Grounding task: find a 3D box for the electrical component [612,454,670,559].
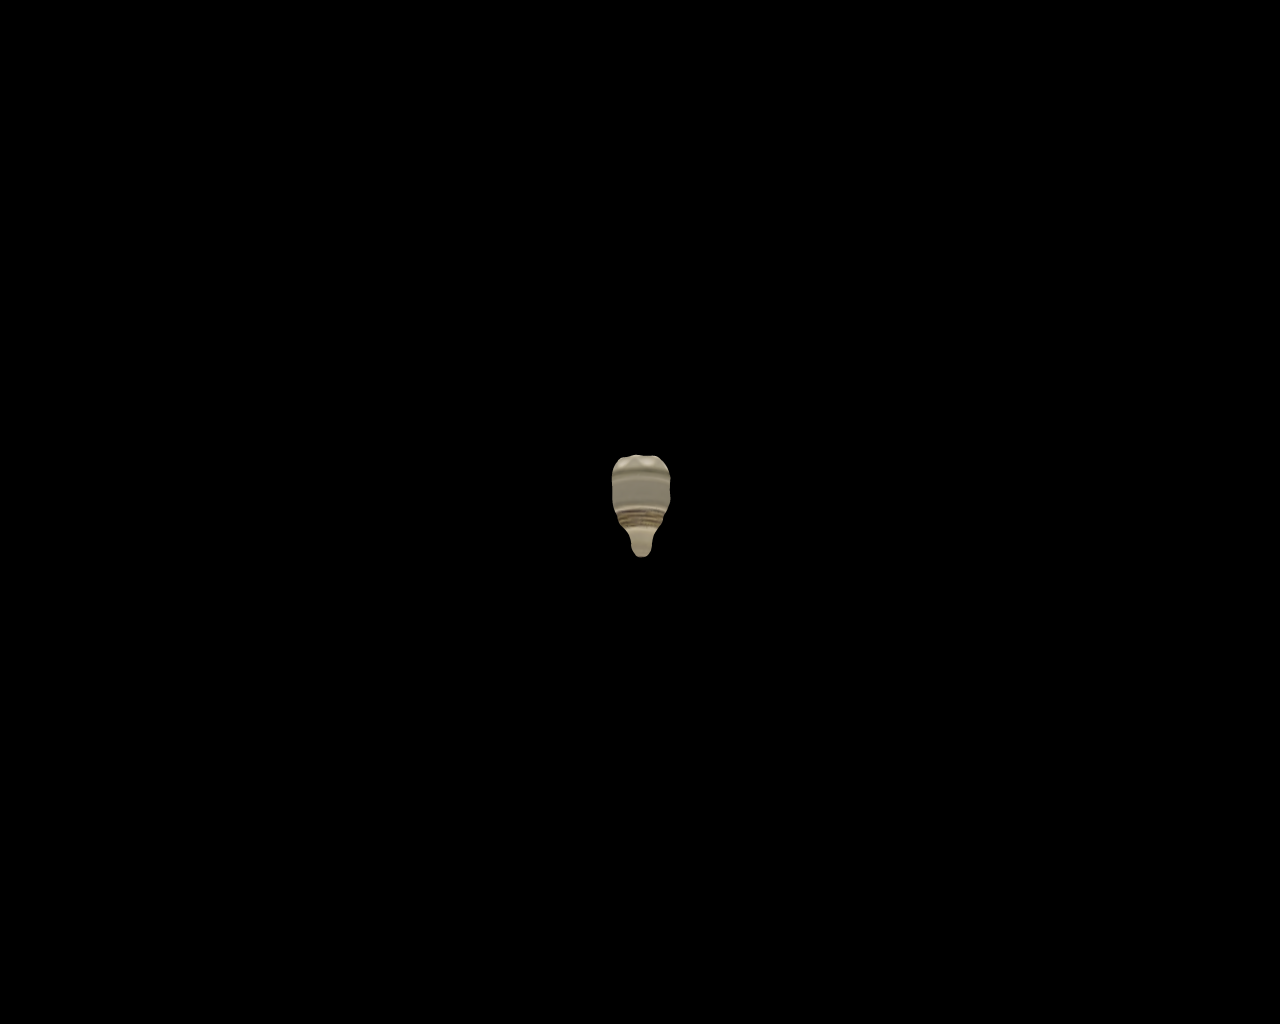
[{"bbox_3d":[0.001,-0.003,0.650,0.035,0.061,0.035,0,-9,0],"label":"electrical component"}]
